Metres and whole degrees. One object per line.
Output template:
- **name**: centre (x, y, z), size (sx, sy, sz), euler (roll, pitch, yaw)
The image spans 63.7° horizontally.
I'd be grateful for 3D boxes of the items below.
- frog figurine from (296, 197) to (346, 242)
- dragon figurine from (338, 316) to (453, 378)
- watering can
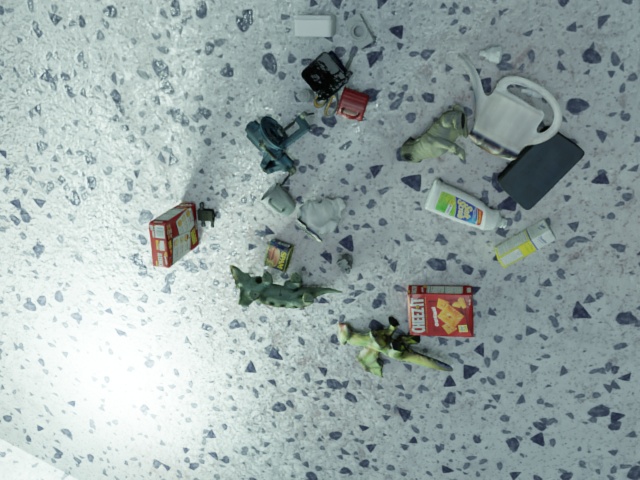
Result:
- **frog figurine**: centre (0.005, -0.086, 1.718), size (0.138, 0.121, 0.161), euler (41, 78, 5)
- **dragon figurine**: centre (0.243, 0.411, 1.849), size (0.410, 0.125, 0.237), euler (34, 132, 1)
- **watering can**: centre (0.503, -0.369, 1.471), size (0.350, 0.105, 0.221), euler (34, 111, 15)
